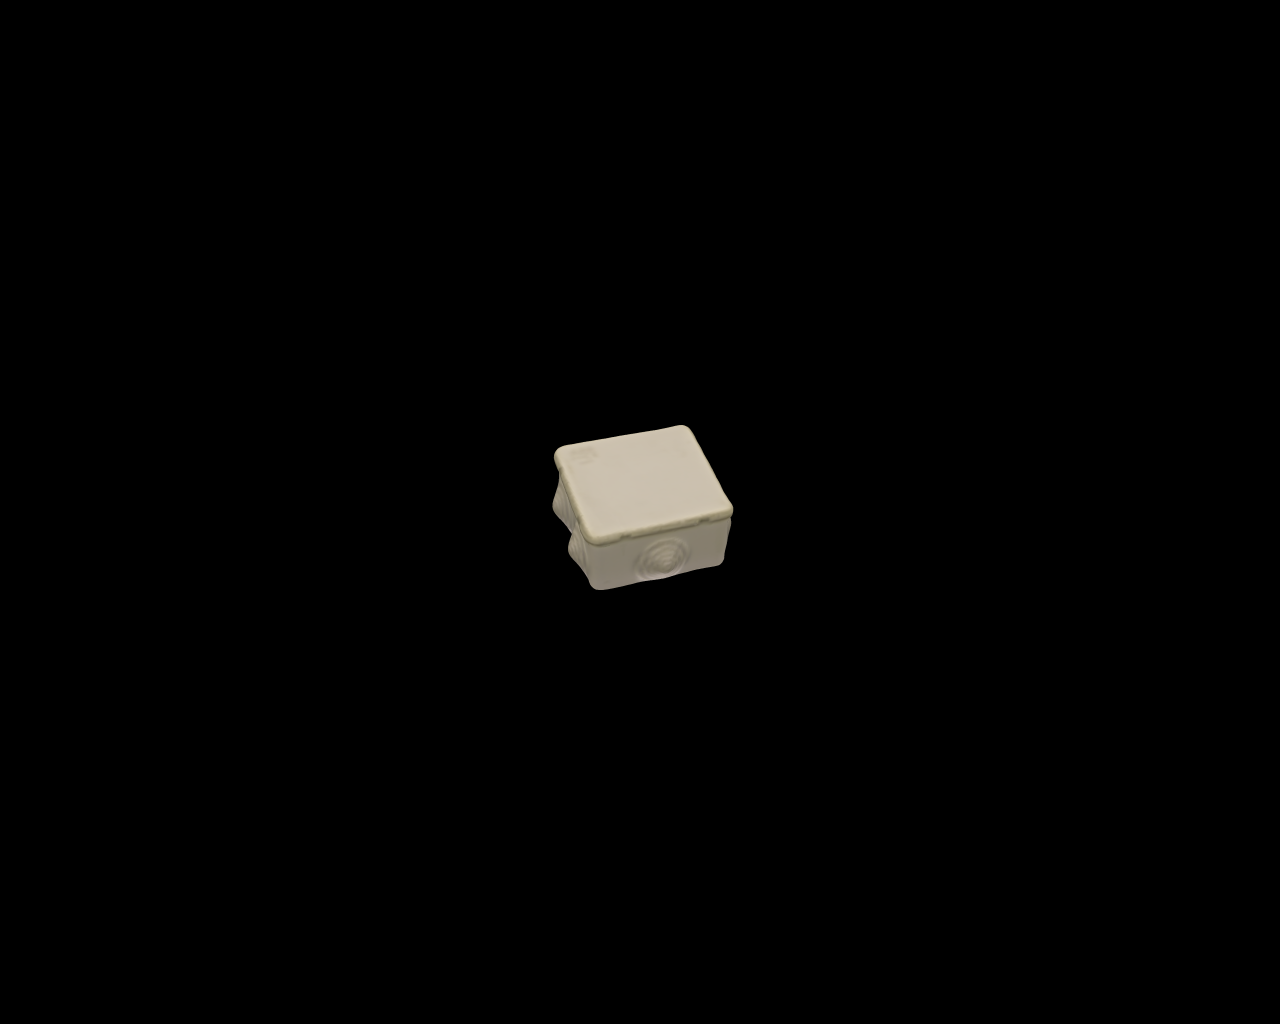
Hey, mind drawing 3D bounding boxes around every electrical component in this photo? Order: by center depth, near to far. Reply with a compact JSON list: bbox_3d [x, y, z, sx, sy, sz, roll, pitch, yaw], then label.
[{"bbox_3d":[0.001,-0.003,0.650,0.100,0.048,0.100,-11,43,-12],"label":"electrical component"}]
